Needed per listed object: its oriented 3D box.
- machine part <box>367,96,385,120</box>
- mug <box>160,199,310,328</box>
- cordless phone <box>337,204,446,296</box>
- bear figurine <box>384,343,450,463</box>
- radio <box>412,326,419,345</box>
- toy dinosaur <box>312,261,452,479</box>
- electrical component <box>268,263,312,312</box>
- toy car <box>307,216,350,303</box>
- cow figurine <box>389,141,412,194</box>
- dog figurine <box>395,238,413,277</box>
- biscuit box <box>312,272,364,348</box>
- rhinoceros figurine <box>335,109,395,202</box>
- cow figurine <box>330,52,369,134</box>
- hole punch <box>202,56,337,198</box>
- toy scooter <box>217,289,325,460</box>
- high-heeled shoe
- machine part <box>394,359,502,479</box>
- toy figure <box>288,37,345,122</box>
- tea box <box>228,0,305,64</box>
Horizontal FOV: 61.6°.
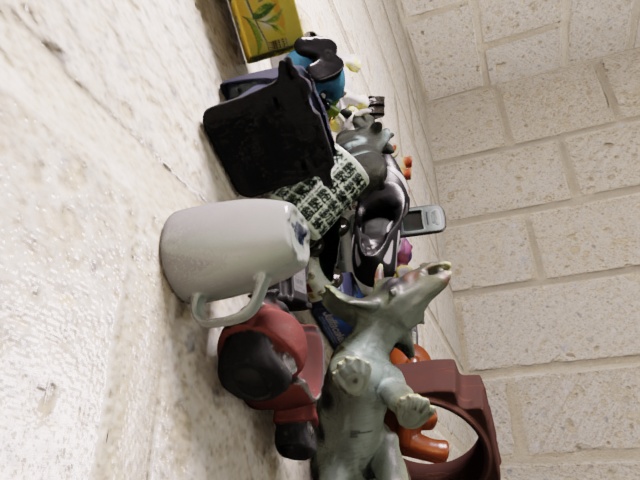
[{"bbox_3d":[0.072,-0.210,0.989,0.039,0.139,0.084,16,59,-22],"label":"machine part"},{"bbox_3d":[-0.065,0.014,0.435,0.080,0.107,0.109,56,26,-48],"label":"mug"},{"bbox_3d":[0.116,0.017,0.865,0.088,0.184,0.146,50,33,-65],"label":"cordless phone"},{"bbox_3d":[0.161,0.254,0.882,0.120,0.132,0.195,-103,-155,-68],"label":"bear figurine"},{"bbox_3d":[0.145,0.174,1.041,0.230,0.073,0.131,-74,148,-53],"label":"radio"},{"bbox_3d":[0.045,0.210,0.622,0.192,0.131,0.404,-115,-144,-78],"label":"toy dinosaur"},{"bbox_3d":[-0.045,0.018,0.594,0.074,0.048,0.119,42,42,-64],"label":"electrical component"},{"bbox_3d":[-0.001,-0.002,0.729,0.073,0.056,0.202,60,24,-31],"label":"toy car"},{"bbox_3d":[0.136,-0.147,1.167,0.194,0.127,0.085,82,11,-46],"label":"cow figurine"},{"bbox_3d":[0.131,0.047,1.029,0.219,0.109,0.191,-3,82,-75],"label":"dog figurine"},{"bbox_3d":[0.049,0.133,0.791,0.063,0.059,0.202,-84,155,-43],"label":"biscuit box"},{"bbox_3d":[0.061,-0.137,0.824,0.073,0.112,0.190,51,22,-29],"label":"rhinoceros figurine"},{"bbox_3d":[0.028,-0.242,0.925,0.098,0.068,0.167,2,73,-35],"label":"cow figurine"},{"bbox_3d":[-0.048,-0.121,0.569,0.092,0.116,0.142,-88,160,-57],"label":"hole punch"},{"bbox_3d":[-0.036,0.111,0.520,0.135,0.075,0.183,-80,156,-48],"label":"toy scooter"},{"bbox_3d":[0.083,-0.046,0.777,0.145,0.086,0.249,59,31,-64],"label":"high-heeled shoe"},{"bbox_3d":[0.149,0.282,0.775,0.087,0.202,0.200,-55,132,-66],"label":"machine part"},{"bbox_3d":[-0.015,-0.172,0.639,0.180,0.089,0.082,149,-50,-70],"label":"toy figure"},{"bbox_3d":[-0.075,-0.293,0.605,0.098,0.068,0.169,-126,-160,-75],"label":"tea box"}]
